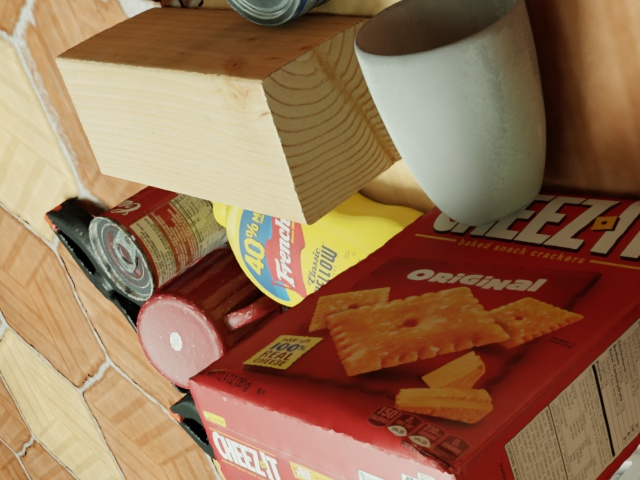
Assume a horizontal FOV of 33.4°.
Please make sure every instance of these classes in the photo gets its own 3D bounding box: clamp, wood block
[{"bbox_3d":[-0.180,0.033,0.956,0.210,0.036,0.165,47,157,18],"label":"clamp"},{"bbox_3d":[-0.060,-0.084,0.658,0.206,0.090,0.091,14,131,45],"label":"wood block"},{"bbox_3d":[-0.077,0.191,0.983,0.172,0.039,0.120,15,127,53],"label":"clamp"}]

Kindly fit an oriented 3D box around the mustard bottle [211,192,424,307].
[{"bbox_3d":[-0.005,0.001,0.691,0.192,0.058,0.096,29,122,35],"label":"mustard bottle"}]

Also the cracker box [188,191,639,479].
[{"bbox_3d":[0.072,0.050,0.499,0.164,0.213,0.072,10,126,47],"label":"cracker box"}]

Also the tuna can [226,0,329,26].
[{"bbox_3d":[-0.029,-0.164,0.595,0.086,0.033,0.086,32,141,30],"label":"tuna can"}]

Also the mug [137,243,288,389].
[{"bbox_3d":[-0.074,0.057,0.799,0.117,0.081,0.093,-16,104,36],"label":"mug"}]

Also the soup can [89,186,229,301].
[{"bbox_3d":[-0.105,-0.011,0.771,0.069,0.102,0.068,33,142,30],"label":"soup can"}]
